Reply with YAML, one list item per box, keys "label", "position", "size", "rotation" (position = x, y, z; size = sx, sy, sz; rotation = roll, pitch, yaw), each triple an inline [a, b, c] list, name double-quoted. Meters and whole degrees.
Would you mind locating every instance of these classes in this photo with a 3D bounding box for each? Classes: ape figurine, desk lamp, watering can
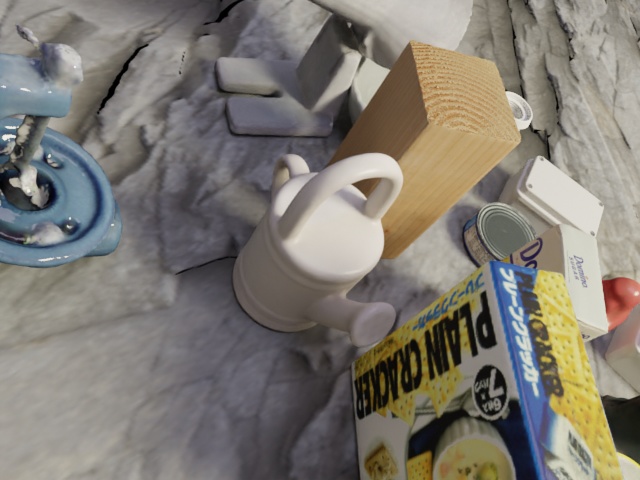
- label: "ape figurine"
  position: [0.317, 0.069, 0.640]
  size: [0.076, 0.092, 0.078]
  rotation: [27, 53, -8]
- label: "desk lamp"
  position: [0.021, -0.206, 0.587]
  size: [0.204, 0.213, 0.118]
  rotation: [-6, 64, -29]
- label: "watering can"
  position: [0.006, 0.001, 0.466]
  size: [0.173, 0.193, 0.101]
  rotation: [48, 53, 8]

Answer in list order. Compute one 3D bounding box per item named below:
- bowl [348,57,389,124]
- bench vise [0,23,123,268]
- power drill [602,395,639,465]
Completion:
- label: "bowl"
  position: [0.097, -0.143, 0.674]
  size: [0.168, 0.074, 0.167]
  rotation: [12, 56, -19]
- label: "bench vise"
  position: [-0.221, -0.029, 0.358]
  size: [0.208, 0.219, 0.121]
  rotation: [-31, 77, -36]
- label: "power drill"
  position: [0.376, 0.178, 0.529]
  size: [0.076, 0.208, 0.229]
  rotation: [-27, 75, -35]
